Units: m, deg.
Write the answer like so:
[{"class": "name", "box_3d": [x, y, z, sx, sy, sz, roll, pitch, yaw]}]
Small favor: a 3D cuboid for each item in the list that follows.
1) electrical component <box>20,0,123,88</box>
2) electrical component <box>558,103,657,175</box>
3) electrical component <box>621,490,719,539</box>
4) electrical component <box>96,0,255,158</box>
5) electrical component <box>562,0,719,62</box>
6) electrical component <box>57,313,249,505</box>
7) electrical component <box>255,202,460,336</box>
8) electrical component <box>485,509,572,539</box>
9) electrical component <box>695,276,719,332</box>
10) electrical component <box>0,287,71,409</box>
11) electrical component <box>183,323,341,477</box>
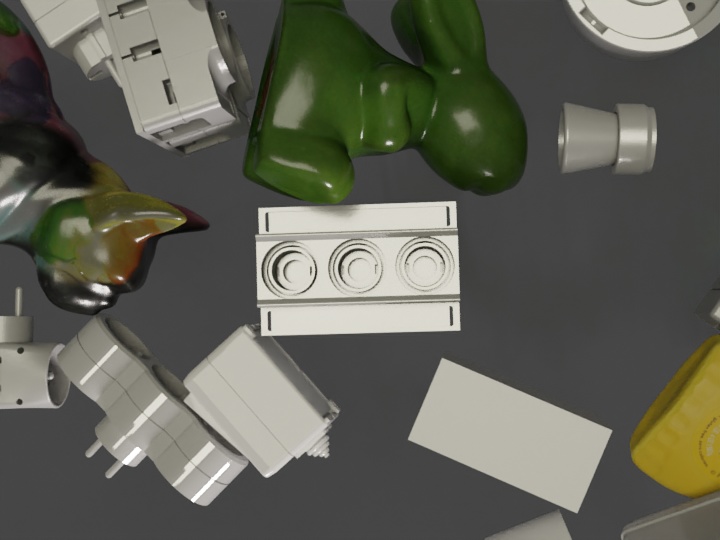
[{"class": "electrical component", "box_3d": [-0.170, -0.149, 0.696, 0.047, 0.066, 0.076, -32, 86, 4]}, {"class": "electrical component", "box_3d": [0.154, -0.082, 0.672, 0.055, 0.045, 0.045, 2, 89, 5]}, {"class": "electrical component", "box_3d": [0.222, 0.186, 0.623, 0.109, 0.056, 0.108, -31, 99, 33]}, {"class": "electrical component", "box_3d": [-0.123, -0.174, 0.672, 0.060, 0.105, 0.186, -18, 87, 5]}, {"class": "electrical component", "box_3d": [0.175, -0.181, 0.664, 0.108, 0.060, 0.108, 0, 89, 6]}, {"class": "electrical component", "box_3d": [-0.145, 0.101, 0.694, 0.138, 0.052, 0.073, 45, 93, 5]}, {"class": "electrical component", "box_3d": [0.000, 0.000, 0.674, 0.121, 0.063, 0.078, -2, 87, 3]}, {"class": "electrical component", "box_3d": [0.095, 0.184, 0.672, 0.081, 0.043, 0.043, -23, 86, 5]}, {"class": "electrical component", "box_3d": [0.265, 0.020, 0.657, 0.083, 0.047, 0.075, 34, 92, 5]}, {"class": "electrical component", "box_3d": [-0.235, 0.050, 0.709, 0.077, 0.043, 0.079, 1, 88, 6]}, {"class": "electrical component", "box_3d": [-0.059, 0.088, 0.681, 0.061, 0.062, 0.096, -42, 85, 4]}]
